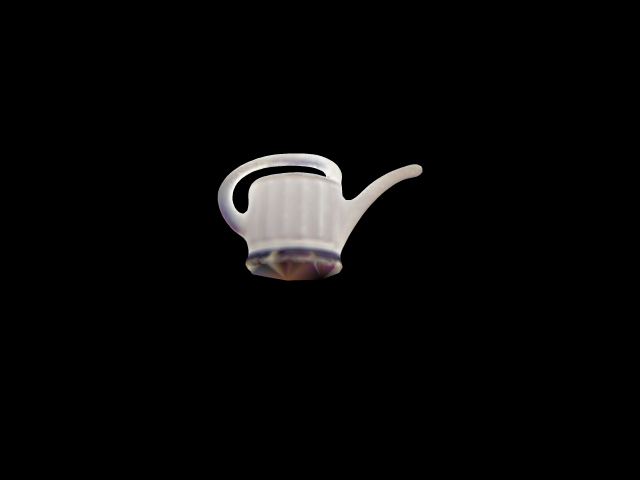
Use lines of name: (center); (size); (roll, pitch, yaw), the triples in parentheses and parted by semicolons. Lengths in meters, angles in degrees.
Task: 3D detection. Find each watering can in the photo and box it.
watering can: (0.003, -0.043, 0.850); (0.348, 0.228, 0.102); (0, -20, 0)
